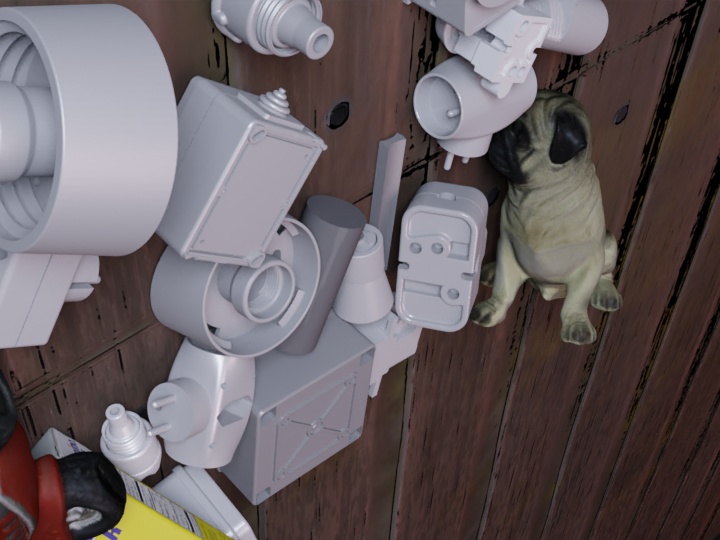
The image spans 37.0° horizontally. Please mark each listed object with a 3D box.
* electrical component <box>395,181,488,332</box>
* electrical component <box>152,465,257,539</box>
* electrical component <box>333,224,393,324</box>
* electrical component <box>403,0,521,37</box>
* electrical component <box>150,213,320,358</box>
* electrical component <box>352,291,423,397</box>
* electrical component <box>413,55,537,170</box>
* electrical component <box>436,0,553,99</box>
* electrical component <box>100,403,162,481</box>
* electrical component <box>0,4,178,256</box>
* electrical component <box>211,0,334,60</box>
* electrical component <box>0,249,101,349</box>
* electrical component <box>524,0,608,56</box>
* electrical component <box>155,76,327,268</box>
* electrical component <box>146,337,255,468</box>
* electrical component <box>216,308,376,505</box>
[{"bbox_3d":[0.060,-0.012,0.775,0.059,0.054,0.095,-59,156,-60],"label":"electrical component"},{"bbox_3d":[-0.112,0.199,0.780,0.057,0.078,0.113,-36,147,-17],"label":"electrical component"},{"bbox_3d":[0.000,0.000,0.746,0.044,0.044,0.065,-34,142,-26],"label":"electrical component"},{"bbox_3d":[0.079,-0.230,0.574,0.105,0.060,0.186,-37,148,-22],"label":"electrical component"},{"bbox_3d":[-0.074,0.003,0.651,0.099,0.064,0.099,-25,128,-37],"label":"electrical component"},{"bbox_3d":[0.013,0.051,0.819,0.064,0.042,0.081,-24,142,-39],"label":"electrical component"},{"bbox_3d":[0.074,-0.103,0.726,0.077,0.043,0.079,-24,141,-38],"label":"electrical component"},{"bbox_3d":[0.081,-0.150,0.671,0.048,0.055,0.066,-11,132,-48],"label":"electrical component"},{"bbox_3d":[-0.146,0.105,0.674,0.035,0.035,0.061,-36,145,-23],"label":"electrical component"},{"bbox_3d":[-0.130,-0.057,0.445,0.060,0.108,0.108,-7,129,-43],"label":"electrical component"},{"bbox_3d":[-0.039,-0.125,0.530,0.048,0.062,0.048,-34,146,-26],"label":"electrical component"},{"bbox_3d":[-0.155,-0.002,0.528,0.077,0.047,0.065,-2,125,-53],"label":"electrical component"},{"bbox_3d":[0.129,-0.170,0.725,0.081,0.043,0.043,-5,128,-51],"label":"electrical component"},{"bbox_3d":[-0.069,-0.058,0.567,0.062,0.061,0.096,8,117,-55],"label":"electrical component"},{"bbox_3d":[-0.105,0.084,0.671,0.079,0.043,0.077,-13,119,-60],"label":"electrical component"},{"bbox_3d":[-0.049,0.096,0.771,0.109,0.056,0.108,-29,144,-33],"label":"electrical component"}]
